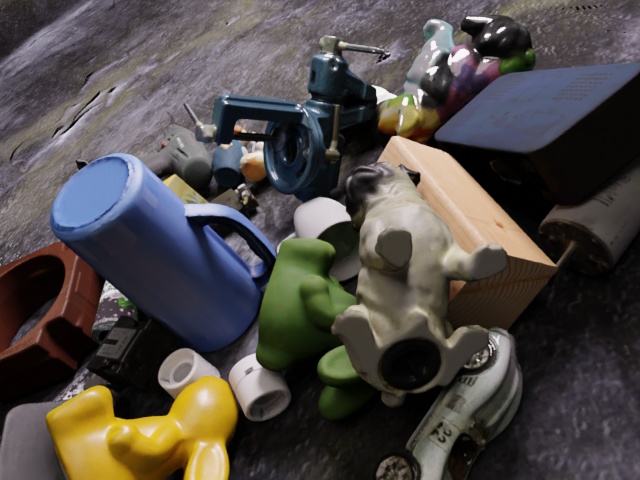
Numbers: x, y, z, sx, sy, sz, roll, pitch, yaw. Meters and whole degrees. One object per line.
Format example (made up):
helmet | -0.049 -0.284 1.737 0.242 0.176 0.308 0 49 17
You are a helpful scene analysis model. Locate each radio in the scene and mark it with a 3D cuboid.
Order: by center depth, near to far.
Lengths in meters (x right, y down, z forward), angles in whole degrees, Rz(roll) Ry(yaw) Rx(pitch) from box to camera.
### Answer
radio | 0.229 -0.117 0.577 0.131 0.073 0.230 -41 19 -2

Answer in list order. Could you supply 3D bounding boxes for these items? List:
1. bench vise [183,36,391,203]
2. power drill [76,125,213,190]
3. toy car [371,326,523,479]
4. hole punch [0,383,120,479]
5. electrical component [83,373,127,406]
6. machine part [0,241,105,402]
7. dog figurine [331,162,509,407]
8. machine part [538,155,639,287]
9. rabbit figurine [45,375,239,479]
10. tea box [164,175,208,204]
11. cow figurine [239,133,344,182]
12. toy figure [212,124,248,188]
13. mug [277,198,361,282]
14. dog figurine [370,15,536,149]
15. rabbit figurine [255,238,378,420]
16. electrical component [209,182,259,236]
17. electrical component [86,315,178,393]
bench vise | -0.039 -0.151 0.677 0.240 0.223 0.129 -4 33 -36
power drill | -0.292 -0.126 0.905 0.207 0.085 0.232 -20 34 -27
toy car | 0.110 0.160 0.440 0.056 0.073 0.202 20 62 44
hole punch | -0.275 0.240 0.582 0.116 0.092 0.142 -4 38 -15
electrical component | -0.264 0.172 0.673 0.094 0.021 0.063 9 56 34
machine part | -0.407 0.112 0.762 0.201 0.087 0.201 -22 44 7
dog figurine | 0.062 0.028 0.483 0.191 0.121 0.172 -112 45 -68
machine part | 0.295 -0.049 0.533 0.243 0.079 0.079 -45 44 -17
rabbit figurine | -0.147 0.195 0.510 0.173 0.121 0.163 -23 51 -38
tea box | -0.244 -0.016 0.766 0.170 0.068 0.098 -21 38 44
cow figurine | -0.051 -0.155 0.831 0.167 0.068 0.098 -24 37 1
toy figure | -0.144 -0.146 0.879 0.154 0.058 0.064 -93 26 -46
mug | -0.001 -0.002 0.656 0.109 0.080 0.107 -30 32 -2
dog figurine | 0.172 -0.188 0.717 0.192 0.108 0.219 9 60 32
rabbit figurine | 0.029 0.084 0.529 0.170 0.121 0.159 8 46 16
electrical component | -0.137 -0.046 0.792 0.102 0.045 0.078 -30 44 1
electrical component | -0.226 0.128 0.622 0.119 0.047 0.075 -1 50 44
